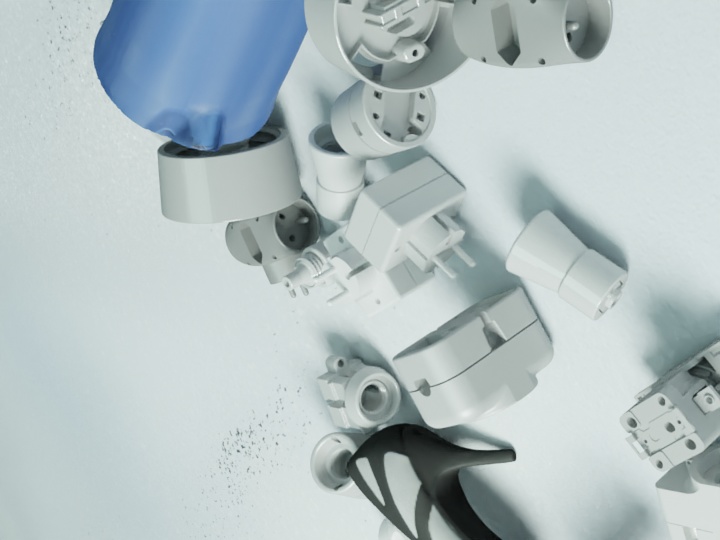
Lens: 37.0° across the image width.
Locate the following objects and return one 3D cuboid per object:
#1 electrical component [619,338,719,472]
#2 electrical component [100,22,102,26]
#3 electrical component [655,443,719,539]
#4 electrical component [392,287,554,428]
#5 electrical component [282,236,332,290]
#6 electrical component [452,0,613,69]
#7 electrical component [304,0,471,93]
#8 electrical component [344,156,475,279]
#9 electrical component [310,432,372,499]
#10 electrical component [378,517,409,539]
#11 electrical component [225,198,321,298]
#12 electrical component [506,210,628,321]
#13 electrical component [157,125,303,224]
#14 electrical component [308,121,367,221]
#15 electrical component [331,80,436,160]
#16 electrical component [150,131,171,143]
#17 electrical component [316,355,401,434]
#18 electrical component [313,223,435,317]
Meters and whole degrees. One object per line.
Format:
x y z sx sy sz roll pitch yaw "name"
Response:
0.184 0.077 0.602 0.042 0.064 0.081 53 144 11 "electrical component"
-0.182 -0.182 0.891 0.044 0.044 0.065 2 120 50 "electrical component"
0.220 0.133 0.607 0.089 0.050 0.055 0 115 51 "electrical component"
0.076 0.059 0.694 0.054 0.095 0.059 -26 93 55 "electrical component"
-0.033 -0.002 0.815 0.035 0.061 0.035 29 134 36 "electrical component"
0.089 -0.151 0.575 0.077 0.043 0.079 14 125 46 "electrical component"
0.020 -0.153 0.616 0.064 0.099 0.099 28 134 46 "electrical component"
0.042 -0.024 0.703 0.076 0.066 0.047 45 142 20 "electrical component"
-0.008 0.161 0.891 0.055 0.047 0.055 -9 74 31 "electrical component"
0.035 0.225 0.908 0.043 0.043 0.062 55 146 8 "electrical component"
-0.063 -0.014 0.860 0.077 0.043 0.079 -11 105 54 "electrical component"
0.125 0.000 0.640 0.065 0.044 0.044 37 139 22 "electrical component"
-0.100 -0.080 0.808 0.108 0.108 0.060 15 119 45 "electrical component"
-0.014 -0.068 0.764 0.044 0.044 0.065 35 142 32 "electrical component"
0.013 -0.100 0.696 0.047 0.055 0.055 -16 101 58 "electrical component"
-0.140 -0.143 0.852 0.050 0.056 0.089 34 137 33 "electrical component"
0.001 0.100 0.861 0.055 0.048 0.066 0 114 59 "electrical component"
0.000 0.000 0.762 0.065 0.077 0.047 59 145 2 "electrical component"
